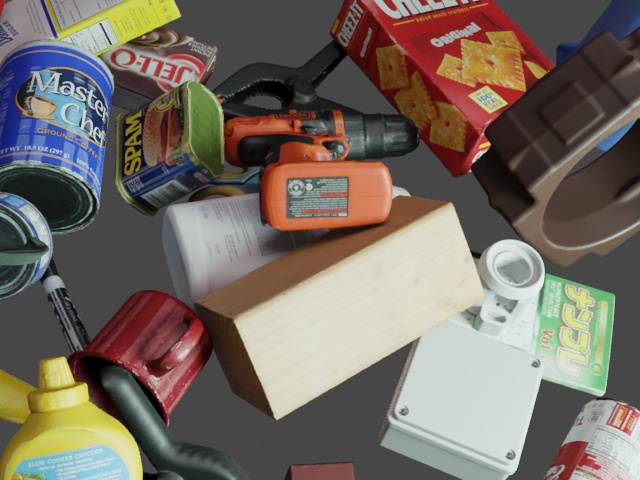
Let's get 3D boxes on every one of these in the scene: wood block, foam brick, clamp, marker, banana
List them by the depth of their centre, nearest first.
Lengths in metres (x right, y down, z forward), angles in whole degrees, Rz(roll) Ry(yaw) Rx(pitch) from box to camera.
[{"bbox_3d":[-0.110,0.166,0.781,0.171,0.120,0.039,21,26,-1],"label":"clamp"},{"bbox_3d":[0.002,0.212,0.799,0.051,0.053,0.078,1,56,-11],"label":"foam brick"},{"bbox_3d":[-0.288,0.083,0.842,0.069,0.037,0.198,-33,67,-27],"label":"banana"},{"bbox_3d":[0.017,0.048,0.864,0.205,0.091,0.090,-28,107,-21],"label":"wood block"},{"bbox_3d":[-0.212,0.059,0.886,0.020,0.020,0.121,-20,61,-23],"label":"marker"},{"bbox_3d":[-0.019,-0.148,1.059,0.209,0.036,0.164,-4,55,-19],"label":"clamp"}]

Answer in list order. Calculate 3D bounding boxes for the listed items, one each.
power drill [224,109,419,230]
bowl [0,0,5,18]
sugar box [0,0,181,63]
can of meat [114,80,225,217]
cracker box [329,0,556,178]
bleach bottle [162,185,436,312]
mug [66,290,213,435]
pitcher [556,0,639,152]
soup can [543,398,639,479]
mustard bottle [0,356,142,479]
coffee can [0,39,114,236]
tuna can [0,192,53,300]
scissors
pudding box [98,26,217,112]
[{"bbox_3d":[0.010,-0.068,0.927,0.184,0.057,0.188,-5,21,-6],"label":"power drill"},{"bbox_3d":[-0.348,-0.216,1.000,0.162,0.055,0.162,-19,54,28],"label":"bowl"},{"bbox_3d":[-0.230,-0.213,1.017,0.176,0.048,0.093,-27,48,-1],"label":"sugar box"},{"bbox_3d":[-0.133,-0.084,0.953,0.084,0.057,0.102,-24,52,25],"label":"can of meat"},{"bbox_3d":[0.139,-0.176,1.071,0.163,0.072,0.214,-20,62,-36],"label":"cracker box"},{"bbox_3d":[-0.006,0.001,0.942,0.250,0.068,0.102,-9,59,-20],"label":"bleach bottle"},{"bbox_3d":[-0.130,0.089,0.825,0.093,0.117,0.081,46,49,-12],"label":"mug"},{"bbox_3d":[0.345,-0.196,1.039,0.149,0.243,0.145,14,52,-10],"label":"pitcher"},{"bbox_3d":[0.222,0.185,0.853,0.068,0.069,0.102,32,55,11],"label":"soup can"},{"bbox_3d":[-0.168,0.176,0.732,0.096,0.058,0.191,-9,91,-9],"label":"mustard bottle"},{"bbox_3d":[-0.238,-0.089,0.933,0.102,0.103,0.140,4,55,-8],"label":"coffee can"},{"bbox_3d":[-0.265,0.005,0.871,0.086,0.086,0.033,17,14,1],"label":"tuna can"},{"bbox_3d":[-0.038,-0.043,0.993,0.201,0.016,0.096,10,52,-3],"label":"scissors"},{"bbox_3d":[-0.168,-0.167,1.040,0.113,0.039,0.090,20,55,4],"label":"pudding box"}]
